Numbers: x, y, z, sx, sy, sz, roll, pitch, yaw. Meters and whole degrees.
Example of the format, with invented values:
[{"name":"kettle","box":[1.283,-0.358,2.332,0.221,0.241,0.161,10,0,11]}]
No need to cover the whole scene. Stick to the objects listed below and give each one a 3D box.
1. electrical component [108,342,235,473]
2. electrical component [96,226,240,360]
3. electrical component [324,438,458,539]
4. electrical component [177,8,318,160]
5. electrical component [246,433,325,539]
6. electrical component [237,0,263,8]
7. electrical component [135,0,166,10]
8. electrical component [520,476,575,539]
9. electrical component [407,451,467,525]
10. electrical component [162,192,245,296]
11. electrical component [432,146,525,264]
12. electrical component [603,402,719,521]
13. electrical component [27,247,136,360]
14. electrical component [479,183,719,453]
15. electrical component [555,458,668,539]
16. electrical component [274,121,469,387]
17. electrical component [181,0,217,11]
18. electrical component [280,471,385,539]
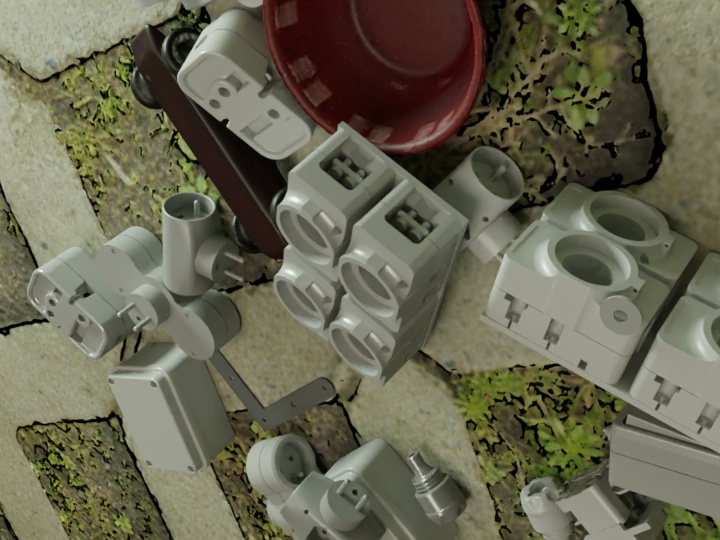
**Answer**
[{"name":"electrical component","box":[-0.179,0.130,1.016,0.078,0.057,0.113,-1,117,37]},{"name":"electrical component","box":[-0.178,0.027,0.935,0.138,0.074,0.052,40,135,8]},{"name":"electrical component","box":[0.017,0.212,0.924,0.113,0.057,0.078,50,135,-2]},{"name":"electrical component","box":[-0.070,-0.131,0.745,0.095,0.059,0.054,38,140,-23]},{"name":"electrical component","box":[-0.060,0.216,0.989,0.074,0.052,0.138,-21,105,44]},{"name":"electrical component","box":[-0.061,-0.198,0.715,0.040,0.046,0.040,19,129,26]},{"name":"electrical component","box":[-0.153,-0.231,0.763,0.043,0.043,0.081,-4,115,39]},{"name":"electrical component","box":[0.149,0.191,0.828,0.035,0.035,0.061,-11,113,41]},{"name":"electrical component","box":[0.060,0.177,0.886,0.035,0.035,0.061,-28,97,44]},{"name":"electrical component","box":[-0.127,-0.015,0.889,0.079,0.044,0.077,25,130,22]},{"name":"electrical component","box":[0.083,-0.031,0.721,0.079,0.043,0.077,46,135,2]},{"name":"electrical component","box":[0.207,0.112,0.711,0.096,0.062,0.061,14,126,29]},{"name":"electrical component","box":[-0.253,0.028,1.001,0.095,0.059,0.053,42,135,6]},{"name":"electrical component","box":[0.182,0.026,0.641,0.186,0.105,0.060,29,132,18]},{"name":"electrical component","box":[0.182,0.176,0.788,0.063,0.042,0.081,51,135,2]},{"name":"electrical component","box":[0.000,0.000,0.743,0.105,0.060,0.186,40,155,15]},{"name":"electrical component","box":[-0.107,-0.210,0.737,0.055,0.055,0.047,-7,118,40]},{"name":"electrical component","box":[-0.016,0.194,0.863,0.077,0.043,0.079,39,135,9]}]
